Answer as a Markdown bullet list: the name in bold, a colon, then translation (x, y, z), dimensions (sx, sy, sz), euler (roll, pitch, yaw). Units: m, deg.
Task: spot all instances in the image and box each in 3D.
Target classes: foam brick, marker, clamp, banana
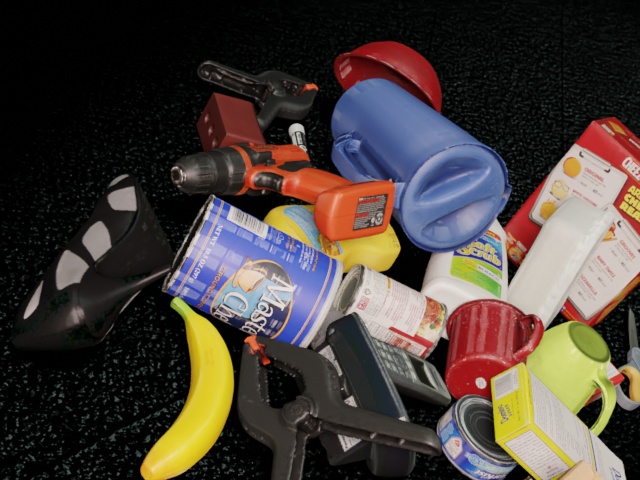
- **foam brick**: translation (-0.101, -0.118, 1.201), dimensions (0.051, 0.053, 0.078), euler (11, 39, -31)
- **marker**: translation (-0.021, -0.095, 1.269), dimensions (0.020, 0.020, 0.121), euler (17, 38, -25)
- **clamp**: translation (-0.003, 0.151, 0.905), dimensions (0.210, 0.164, 0.036), euler (61, -1, 43)
- **banana**: translation (-0.108, 0.132, 0.905), dimensions (0.069, 0.037, 0.197), euler (17, 37, -13)
- **clamp**: translation (-0.071, -0.184, 1.319), dimensions (0.120, 0.039, 0.171), euler (50, 31, 11)

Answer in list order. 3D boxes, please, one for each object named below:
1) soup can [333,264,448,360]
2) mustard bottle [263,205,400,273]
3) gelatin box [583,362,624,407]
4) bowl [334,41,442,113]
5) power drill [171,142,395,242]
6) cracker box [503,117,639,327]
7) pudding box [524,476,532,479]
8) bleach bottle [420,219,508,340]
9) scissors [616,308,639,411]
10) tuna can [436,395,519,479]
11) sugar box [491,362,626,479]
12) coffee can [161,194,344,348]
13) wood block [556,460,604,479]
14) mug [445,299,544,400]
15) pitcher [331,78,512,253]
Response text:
- **soup can**: translation (0.070, 0.075, 1.096), dimensions (0.102, 0.069, 0.068), euler (26, 35, -12)
- **mustard bottle**: translation (-0.008, 0.002, 1.127), dimensions (0.191, 0.058, 0.096), euler (-8, 48, -46)
- **gelatin box**: translation (0.299, 0.145, 1.238), dimensions (0.073, 0.030, 0.089), euler (-14, 56, -46)
- **bowl**: translation (0.099, -0.207, 1.385), dimensions (0.162, 0.162, 0.055), euler (34, 74, -1)
- **power drill**: translation (-0.033, -0.054, 1.085), dimensions (0.188, 0.057, 0.184), euler (24, 24, 37)
- **cracker box**: translation (0.340, -0.018, 1.306), dimensions (0.164, 0.214, 0.071), euler (48, 36, 19)
- **pudding box**: translation (0.199, 0.283, 0.978), dimensions (0.089, 0.039, 0.113), euler (-17, 61, -49)
- **bleach bottle**: translation (0.170, 0.022, 1.253), dimensions (0.102, 0.068, 0.250), euler (27, 32, -6)
- **scissors**: translation (0.405, 0.160, 1.323), dimensions (0.096, 0.016, 0.201), euler (39, 34, 4)
- **tuna can**: translation (0.160, 0.196, 1.055), dimensions (0.086, 0.034, 0.086), euler (23, 36, -18)
- **sugar box**: translation (0.238, 0.209, 1.050), dimensions (0.176, 0.048, 0.093), euler (47, 27, -22)
- **coffee can**: translation (-0.063, 0.034, 1.001), dimensions (0.140, 0.103, 0.102), euler (28, 35, -10)
- **wood block**: translation (0.169, 0.281, 0.866), dimensions (0.205, 0.090, 0.091), euler (-29, 69, -38)
- **mug**: translation (0.182, 0.116, 1.103), dimensions (0.093, 0.117, 0.081), euler (45, 35, -21)
- **pitcher**: translation (0.095, -0.099, 1.241), dimensions (0.149, 0.145, 0.243), euler (50, 1, -37)
